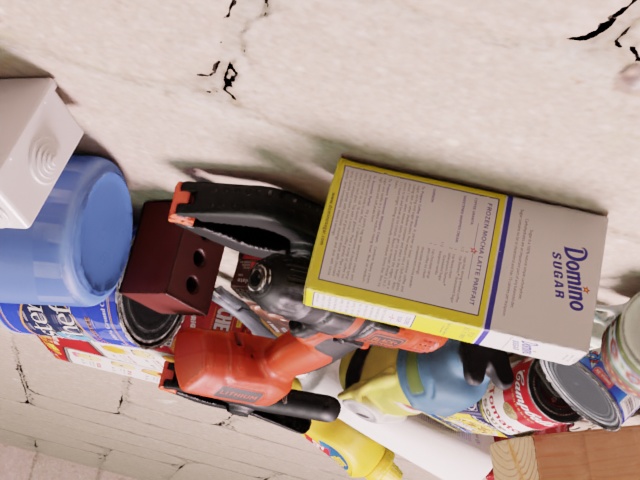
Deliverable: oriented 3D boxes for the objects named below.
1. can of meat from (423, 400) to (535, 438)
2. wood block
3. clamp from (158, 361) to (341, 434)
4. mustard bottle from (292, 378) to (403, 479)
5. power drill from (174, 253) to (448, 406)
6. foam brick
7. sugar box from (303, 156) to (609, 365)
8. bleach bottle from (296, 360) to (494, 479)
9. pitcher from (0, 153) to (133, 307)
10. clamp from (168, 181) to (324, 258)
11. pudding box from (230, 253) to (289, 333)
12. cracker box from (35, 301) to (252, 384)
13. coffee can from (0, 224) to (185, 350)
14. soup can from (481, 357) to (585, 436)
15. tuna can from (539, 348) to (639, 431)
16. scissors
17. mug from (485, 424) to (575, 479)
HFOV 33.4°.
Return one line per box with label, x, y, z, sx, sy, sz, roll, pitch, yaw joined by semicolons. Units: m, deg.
can of meat;0.159;0.162;1.072;0.084;0.057;0.102;-2;154;42
wood block;0.279;0.225;1.013;0.205;0.091;0.090;-1;165;-18
clamp;-0.070;0.154;1.031;0.171;0.039;0.120;16;154;-1
mustard bottle;0.010;0.203;1.158;0.191;0.058;0.096;37;168;-3
power drill;-0.023;0.069;0.785;0.184;0.057;0.188;19;148;-41
foam brick;-0.112;0.015;0.828;0.051;0.078;0.053;-2;156;36
sugar box;0.085;0.014;0.672;0.176;0.093;0.048;14;161;0
bleach bottle;0.070;0.173;1.129;0.250;0.102;0.068;31;112;-21
pitcher;-0.265;-0.016;0.797;0.243;0.149;0.145;5;136;13
clamp;-0.005;0.001;0.779;0.210;0.036;0.165;12;159;-4
pudding box;-0.013;0.048;0.905;0.090;0.039;0.113;4;159;22
cracker box;-0.179;0.097;1.100;0.213;0.072;0.164;12;160;3
coffee can;-0.194;0.034;0.895;0.140;0.103;0.102;4;158;27
soup can;0.196;0.138;0.964;0.068;0.068;0.102;18;159;-11
tuna can;0.223;0.113;0.873;0.086;0.033;0.086;46;164;16
scissors;-0.084;0.053;0.985;0.201;0.016;0.096;40;-176;-12
mug;0.238;0.233;1.168;0.117;0.081;0.093;4;158;25
